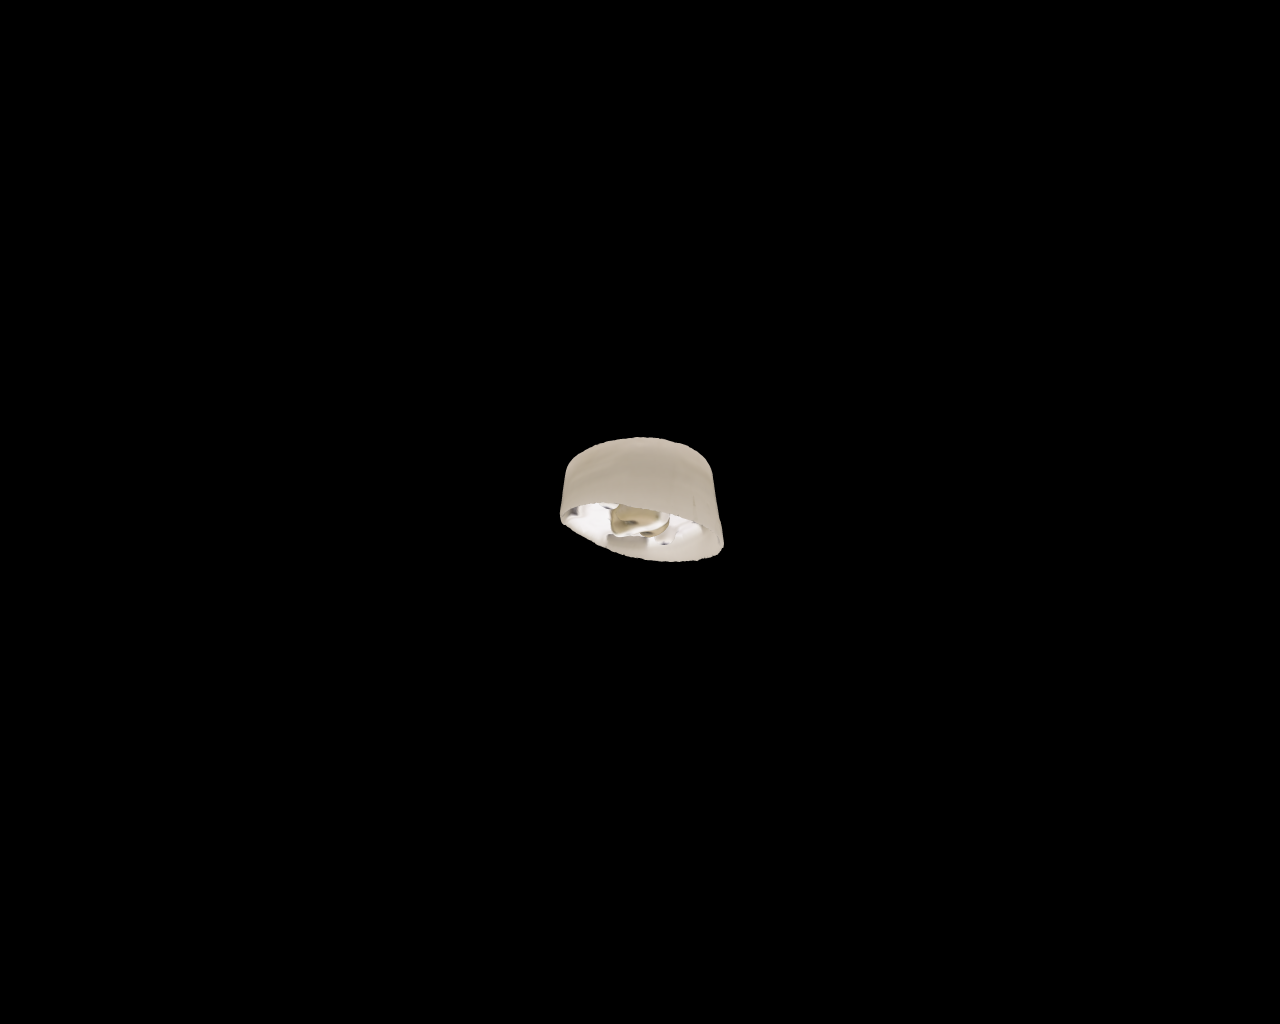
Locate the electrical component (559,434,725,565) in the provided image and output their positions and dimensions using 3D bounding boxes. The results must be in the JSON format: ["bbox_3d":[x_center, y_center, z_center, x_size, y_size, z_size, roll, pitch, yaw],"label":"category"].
[{"bbox_3d":[0.001,-0.003,0.650,0.099,0.064,0.099,0,-27,0],"label":"electrical component"}]
